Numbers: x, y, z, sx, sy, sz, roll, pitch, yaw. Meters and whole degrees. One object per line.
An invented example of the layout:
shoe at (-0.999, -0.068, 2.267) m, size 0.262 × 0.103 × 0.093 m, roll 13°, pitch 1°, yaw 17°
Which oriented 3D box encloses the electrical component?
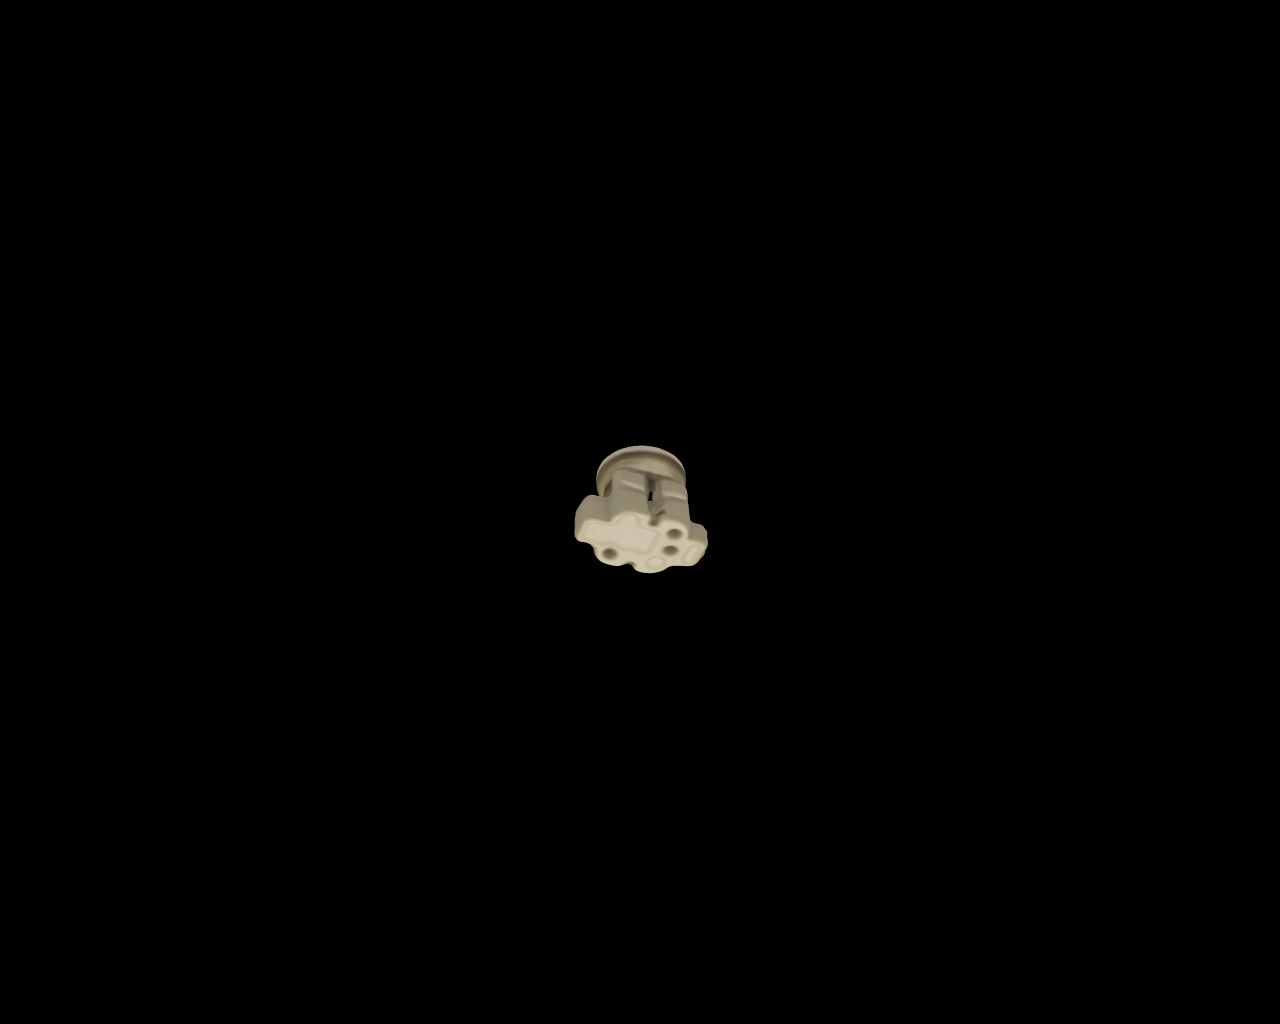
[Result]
electrical component at (0.001, -0.003, 0.650) m, size 0.078 × 0.057 × 0.058 m, roll 14°, pitch -43°, yaw -15°
